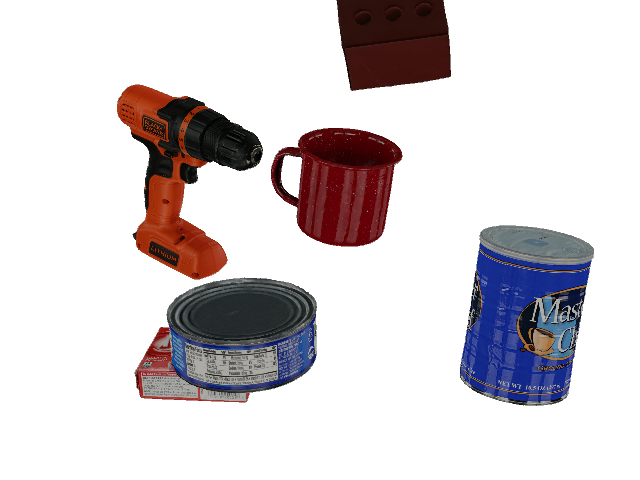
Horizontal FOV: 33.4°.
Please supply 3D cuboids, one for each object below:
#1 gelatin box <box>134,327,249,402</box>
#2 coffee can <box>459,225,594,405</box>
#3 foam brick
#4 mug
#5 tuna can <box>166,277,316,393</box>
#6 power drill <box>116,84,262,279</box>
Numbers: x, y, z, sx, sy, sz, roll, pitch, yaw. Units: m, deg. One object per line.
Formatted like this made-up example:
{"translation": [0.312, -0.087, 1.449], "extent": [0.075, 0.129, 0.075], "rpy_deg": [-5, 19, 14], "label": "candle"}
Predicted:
{"translation": [-0.095, 0.097, 0.855], "extent": [0.089, 0.030, 0.073], "rpy_deg": [1, 23, 8], "label": "gelatin box"}
{"translation": [0.188, 0.067, 0.983], "extent": [0.103, 0.140, 0.103], "rpy_deg": [6, 16, -2], "label": "coffee can"}
{"translation": [0.054, -0.149, 0.781], "extent": [0.078, 0.053, 0.051], "rpy_deg": [-8, -32, 4], "label": "foam brick"}
{"translation": [0.010, -0.049, 0.963], "extent": [0.117, 0.081, 0.093], "rpy_deg": [12, 27, 11], "label": "mug"}
{"translation": [-0.044, 0.054, 0.614], "extent": [0.086, 0.034, 0.086], "rpy_deg": [-2, 21, 1], "label": "tuna can"}
{"translation": [-0.135, -0.056, 1.111], "extent": [0.185, 0.188, 0.057], "rpy_deg": [26, 37, 32], "label": "power drill"}
